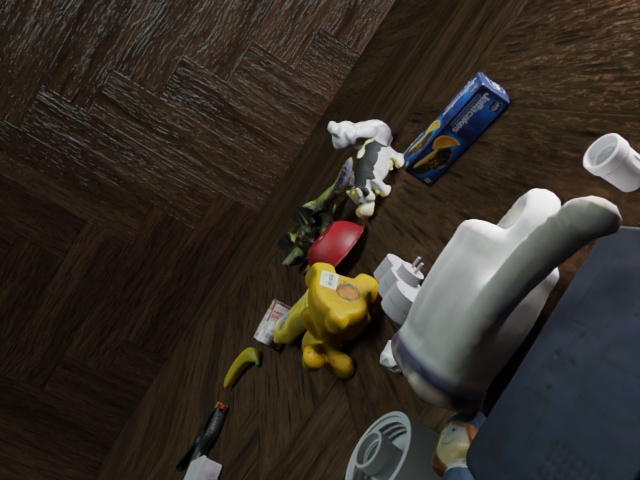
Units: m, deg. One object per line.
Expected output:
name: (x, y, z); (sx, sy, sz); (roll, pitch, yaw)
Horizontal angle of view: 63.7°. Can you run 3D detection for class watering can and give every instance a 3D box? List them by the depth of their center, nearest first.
watering can: (0.146, 0.051, 0.455); (0.223, 0.104, 0.348); (-61, -11, 7)

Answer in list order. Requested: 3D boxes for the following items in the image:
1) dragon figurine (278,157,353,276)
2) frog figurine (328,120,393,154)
dragon figurine: (0.004, -0.065, 1.293); (0.403, 0.122, 0.247); (-57, 4, 27)
frog figurine: (0.095, -0.262, 1.286); (0.122, 0.158, 0.138); (-57, 13, 2)
